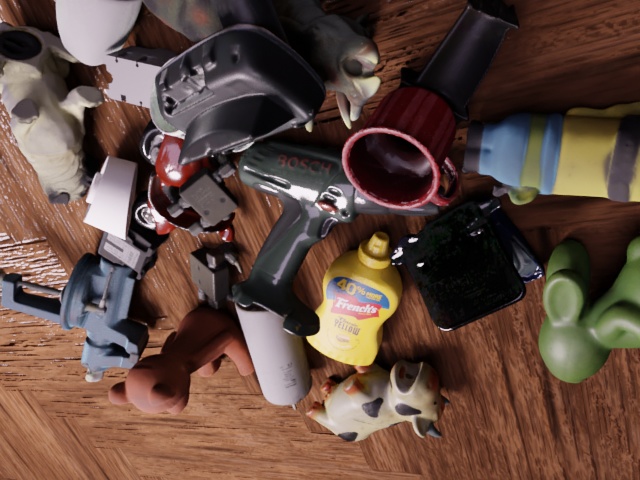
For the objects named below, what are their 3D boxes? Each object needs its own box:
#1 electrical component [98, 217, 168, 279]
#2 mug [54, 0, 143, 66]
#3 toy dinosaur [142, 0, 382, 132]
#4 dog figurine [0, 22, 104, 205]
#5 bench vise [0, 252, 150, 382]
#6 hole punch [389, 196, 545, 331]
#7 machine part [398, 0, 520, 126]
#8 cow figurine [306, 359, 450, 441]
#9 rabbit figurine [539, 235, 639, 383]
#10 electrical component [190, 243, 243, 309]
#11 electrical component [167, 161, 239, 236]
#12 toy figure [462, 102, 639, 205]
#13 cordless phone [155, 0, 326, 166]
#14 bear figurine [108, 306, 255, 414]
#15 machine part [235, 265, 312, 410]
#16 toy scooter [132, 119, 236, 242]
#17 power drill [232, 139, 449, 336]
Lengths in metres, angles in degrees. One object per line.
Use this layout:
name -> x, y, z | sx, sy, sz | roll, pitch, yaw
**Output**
electrical component -> -0.284, -0.008, 0.769 | 0.119, 0.048, 0.075 | 37, 127, -4
mug -> -0.253, -0.251, 0.581 | 0.109, 0.081, 0.107 | 34, 135, -5
toy dinosaur -> -0.100, -0.244, 0.502 | 0.405, 0.131, 0.192 | 27, 127, 13
dog figurine -> -0.355, -0.154, 0.686 | 0.172, 0.121, 0.190 | 65, 149, 18
bench vise -> -0.383, 0.107, 0.827 | 0.241, 0.129, 0.223 | 16, 120, -7
hole punch -> 0.164, 0.022, 0.580 | 0.142, 0.092, 0.116 | -34, 76, 39
machine part -> 0.124, -0.159, 0.500 | 0.084, 0.039, 0.138 | 39, 131, 4
cow figurine -> 0.085, 0.221, 0.730 | 0.127, 0.085, 0.195 | 41, 130, -7
rabbit figurine -> 0.286, 0.080, 0.528 | 0.159, 0.121, 0.170 | 49, 124, -3
electrical component -> -0.143, 0.050, 0.749 | 0.078, 0.045, 0.102 | 29, 131, 41
electrical component -> -0.126, -0.048, 0.619 | 0.094, 0.021, 0.063 | -38, 124, 8
toy figure -> 0.220, -0.073, 0.480 | 0.180, 0.089, 0.082 | 7, 129, 17
cordless phone -> -0.089, -0.163, 0.434 | 0.147, 0.089, 0.184 | -7, 109, 46
bear figurine -> -0.184, 0.186, 0.756 | 0.120, 0.196, 0.131 | -11, 117, 26
machine part -> -0.062, 0.144, 0.749 | 0.079, 0.079, 0.242 | 1, 120, 23
toy scooter -> -0.156, -0.063, 0.661 | 0.135, 0.075, 0.183 | 27, 129, 2
power drill -> -0.001, -0.002, 0.590 | 0.232, 0.086, 0.207 | 24, 105, 17
